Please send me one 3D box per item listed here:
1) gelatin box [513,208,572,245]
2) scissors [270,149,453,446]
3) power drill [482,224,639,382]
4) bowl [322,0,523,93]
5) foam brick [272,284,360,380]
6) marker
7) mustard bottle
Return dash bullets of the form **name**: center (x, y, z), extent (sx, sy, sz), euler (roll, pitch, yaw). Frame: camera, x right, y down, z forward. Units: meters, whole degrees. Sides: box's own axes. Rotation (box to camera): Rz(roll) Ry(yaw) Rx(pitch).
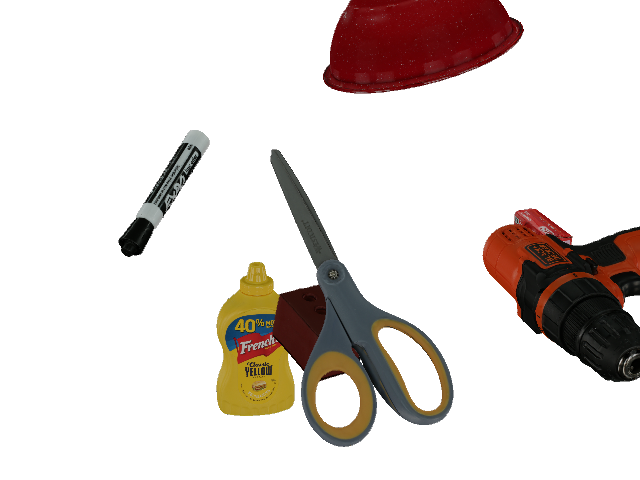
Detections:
- **gelatin box**: center (0.234, 0.020, 1.143), extent (0.030, 0.089, 0.073), euler (-11, 29, -17)
- **scissors**: center (-0.003, 0.039, 0.645), extent (0.096, 0.202, 0.016), euler (-36, -20, -14)
- **power drill**: center (0.230, 0.028, 0.747), extent (0.187, 0.057, 0.184), euler (-9, 28, -15)
- **bowl**: center (0.073, -0.171, 0.833), extent (0.162, 0.055, 0.162), euler (-14, 24, 6)
- **foam brick**: center (-0.002, 0.085, 0.994), extent (0.052, 0.051, 0.078), euler (-13, 38, -31)
- **marker**: center (-0.116, -0.035, 0.794), extent (0.020, 0.121, 0.020), euler (17, -36, 13)
- **mustard bottle**: center (-0.079, 0.118, 1.308), extent (0.096, 0.192, 0.058), euler (-2, 19, -10)
